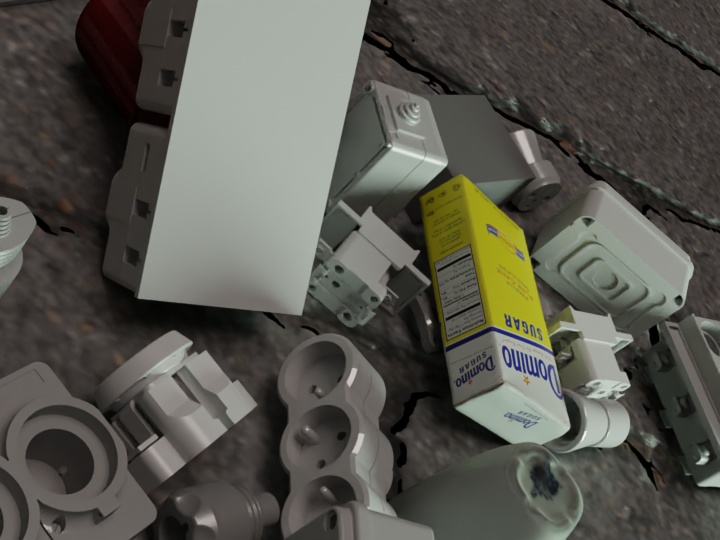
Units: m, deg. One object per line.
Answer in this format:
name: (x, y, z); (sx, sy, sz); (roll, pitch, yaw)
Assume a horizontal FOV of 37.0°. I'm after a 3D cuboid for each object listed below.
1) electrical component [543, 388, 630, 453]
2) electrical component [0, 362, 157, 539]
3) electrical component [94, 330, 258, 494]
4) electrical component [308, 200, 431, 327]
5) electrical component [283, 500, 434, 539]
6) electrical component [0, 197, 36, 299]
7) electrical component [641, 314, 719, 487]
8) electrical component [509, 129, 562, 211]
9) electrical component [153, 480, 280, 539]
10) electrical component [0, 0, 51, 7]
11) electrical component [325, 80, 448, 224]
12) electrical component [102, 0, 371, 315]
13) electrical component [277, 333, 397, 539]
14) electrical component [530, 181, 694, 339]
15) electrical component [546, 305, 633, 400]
electrical component: (0.160, 0.107, 0.759); (0.065, 0.044, 0.044); (10, 50, -43)
electrical component: (-0.168, 0.110, 0.438); (0.089, 0.062, 0.150); (51, 39, 6)
electrical component: (-0.097, 0.068, 0.545); (0.057, 0.058, 0.078); (51, 39, 2)
electrical component: (0.000, 0.000, 0.706); (0.081, 0.042, 0.063); (41, 42, -5)
electrical component: (-0.015, 0.177, 0.484); (0.056, 0.109, 0.108); (23, 44, -30)
electrical component: (-0.185, -0.005, 0.510); (0.043, 0.081, 0.043); (24, 43, -25)
electrical component: (0.276, 0.104, 0.848); (0.079, 0.063, 0.121); (11, 50, -36)
electrical component: (0.138, -0.084, 0.902); (0.045, 0.045, 0.055); (-3, 59, -44)
electrical component: (-0.068, 0.125, 0.533); (0.062, 0.043, 0.043); (-6, 61, -47)
electrical component: (-0.205, -0.242, 0.715); (0.105, 0.060, 0.186); (52, 39, 8)
electrical component: (0.018, -0.083, 0.750); (0.061, 0.096, 0.061); (12, 50, -36)
electrical component: (-0.072, -0.076, 0.608); (0.105, 0.186, 0.060); (8, 7, -38)
electrical component: (-0.006, 0.110, 0.598); (0.073, 0.052, 0.138); (52, 24, -44)
electrical component: (0.203, -0.007, 0.868); (0.113, 0.078, 0.057); (40, 41, -8)
electrical component: (0.166, 0.066, 0.799); (0.081, 0.042, 0.063); (11, 50, -36)
